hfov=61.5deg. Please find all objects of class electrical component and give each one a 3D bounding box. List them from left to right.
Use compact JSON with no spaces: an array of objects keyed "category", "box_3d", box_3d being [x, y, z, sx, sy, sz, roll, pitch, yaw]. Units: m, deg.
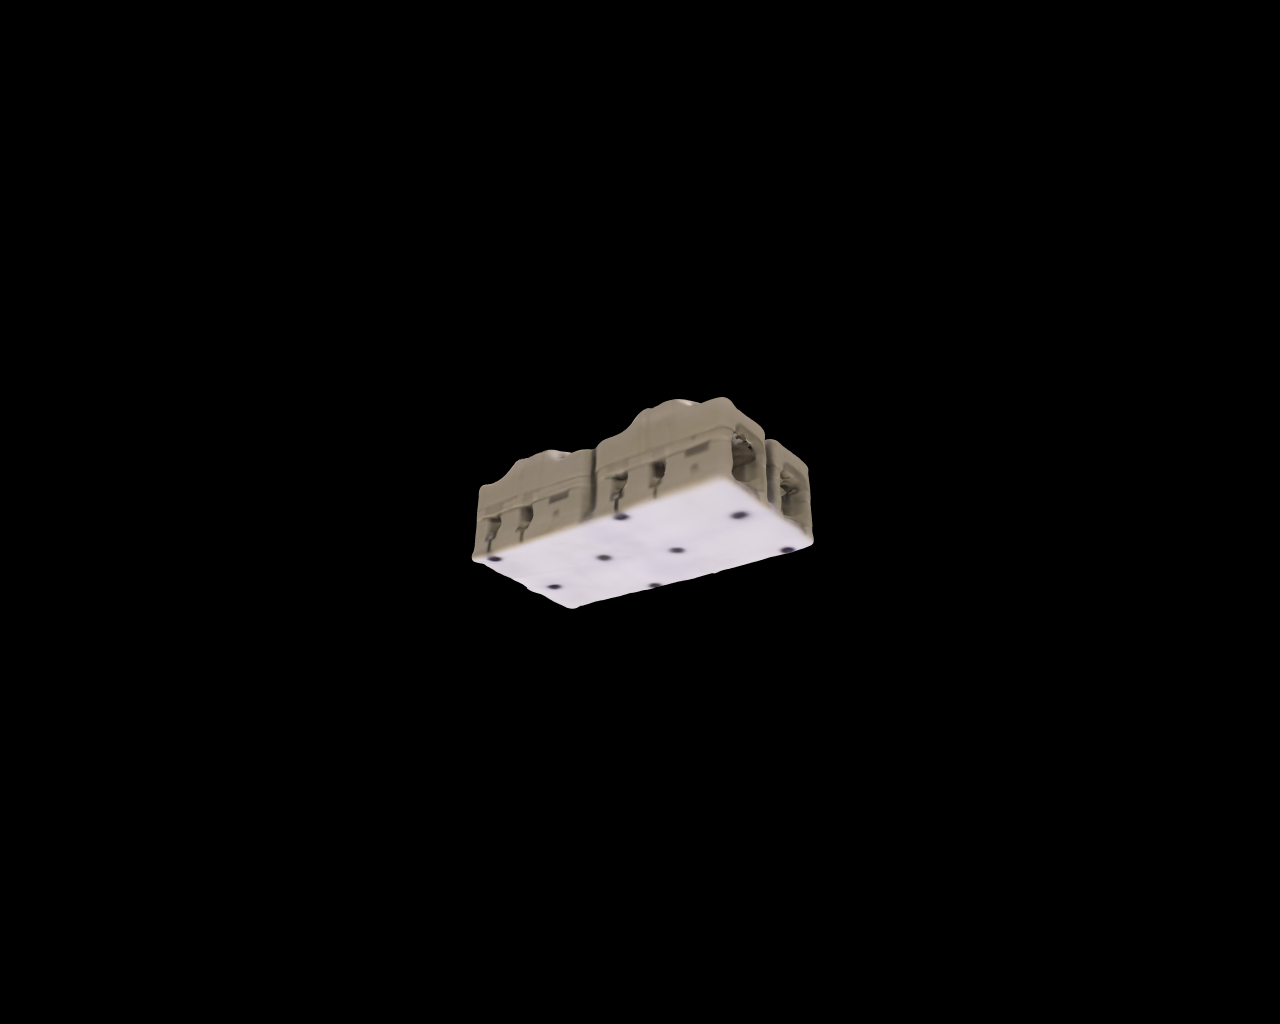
[{"category":"electrical component","box_3d":[0.001,-0.003,0.650,0.186,0.060,0.105,-18,-32,31]}]
